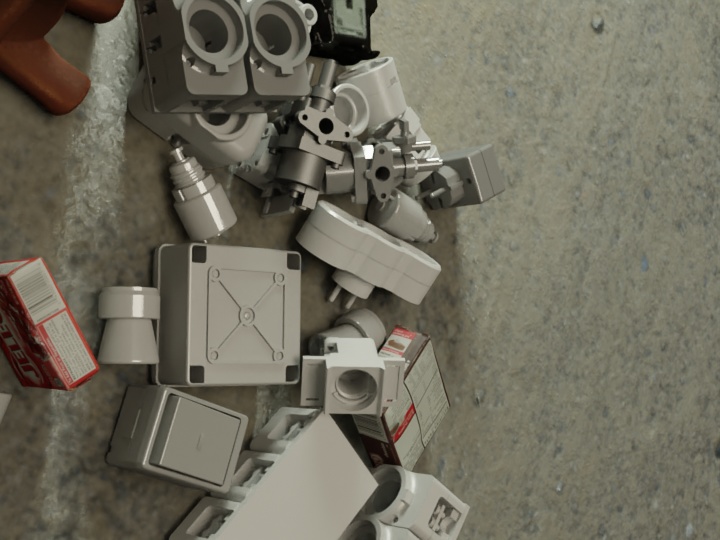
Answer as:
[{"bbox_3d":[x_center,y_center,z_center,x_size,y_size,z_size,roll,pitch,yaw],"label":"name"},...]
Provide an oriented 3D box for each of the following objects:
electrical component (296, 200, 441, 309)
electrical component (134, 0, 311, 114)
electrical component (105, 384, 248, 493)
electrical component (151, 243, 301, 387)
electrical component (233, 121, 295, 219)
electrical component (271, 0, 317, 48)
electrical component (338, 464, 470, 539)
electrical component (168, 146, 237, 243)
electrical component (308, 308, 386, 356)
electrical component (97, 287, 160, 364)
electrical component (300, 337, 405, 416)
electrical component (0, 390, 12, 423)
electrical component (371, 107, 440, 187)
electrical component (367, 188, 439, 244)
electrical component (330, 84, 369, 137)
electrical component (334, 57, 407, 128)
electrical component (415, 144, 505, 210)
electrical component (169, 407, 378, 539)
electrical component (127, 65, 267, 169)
[{"bbox_3d":[0.000,0.000,0.935,0.138,0.052,0.073,26,102,-35],"label":"electrical component"},{"bbox_3d":[-0.104,-0.211,0.777,0.105,0.060,0.186,-7,86,-39],"label":"electrical component"},{"bbox_3d":[-0.128,0.128,0.804,0.096,0.061,0.061,27,69,-37],"label":"electrical component"},{"bbox_3d":[-0.103,0.036,0.836,0.109,0.056,0.108,4,84,-41],"label":"electrical component"},{"bbox_3d":[-0.067,-0.087,0.888,0.064,0.042,0.081,29,68,-33],"label":"electrical component"},{"bbox_3d":[-0.061,-0.203,0.887,0.043,0.062,0.043,4,84,-42],"label":"electrical component"},{"bbox_3d":[0.015,0.245,0.904,0.062,0.089,0.150,45,60,-30],"label":"electrical component"},{"bbox_3d":[-0.126,-0.058,0.833,0.040,0.040,0.078,-37,111,-37],"label":"electrical component"},{"bbox_3d":[-0.010,0.063,0.925,0.055,0.045,0.045,-33,108,-39],"label":"electrical component"},{"bbox_3d":[-0.169,0.041,0.785,0.045,0.045,0.055,5,83,-41],"label":"electrical component"},{"bbox_3d":[-0.007,0.083,0.861,0.081,0.063,0.042,2,112,-6],"label":"electrical component"},{"bbox_3d":[-0.258,0.110,0.705,0.044,0.044,0.065,16,81,-40],"label":"electrical component"},{"bbox_3d":[0.041,-0.110,0.983,0.055,0.048,0.066,49,57,-19],"label":"electrical component"},{"bbox_3d":[0.042,-0.045,0.982,0.078,0.040,0.040,29,68,-38],"label":"electrical component"},{"bbox_3d":[-0.026,-0.132,0.917,0.045,0.055,0.045,4,84,-41],"label":"electrical component"},{"bbox_3d":[0.011,-0.156,0.954,0.055,0.055,0.047,-37,114,-37],"label":"electrical component"},{"bbox_3d":[0.083,-0.080,1.004,0.077,0.066,0.047,-29,106,-39],"label":"electrical component"},{"bbox_3d":[-0.068,0.191,0.852,0.150,0.062,0.089,-48,118,-33],"label":"electrical component"},{"bbox_3d":[-0.122,-0.124,0.829,0.095,0.059,0.053,37,64,-34],"label":"electrical component"}]
